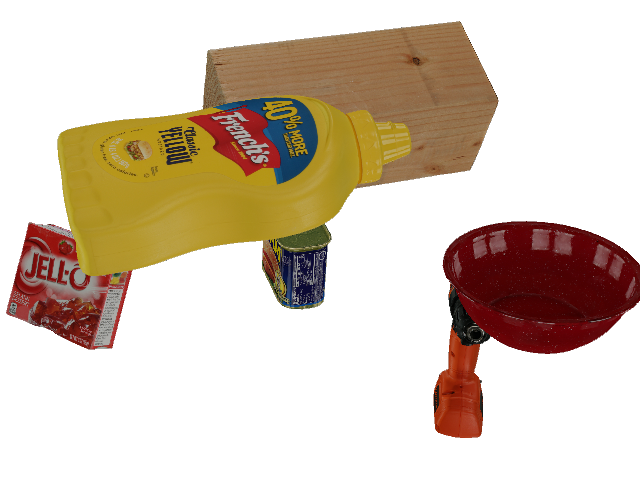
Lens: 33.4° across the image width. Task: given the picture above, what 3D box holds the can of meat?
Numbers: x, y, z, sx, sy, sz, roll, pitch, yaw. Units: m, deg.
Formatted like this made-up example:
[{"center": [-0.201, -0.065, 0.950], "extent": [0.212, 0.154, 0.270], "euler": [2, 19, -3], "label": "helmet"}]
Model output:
[{"center": [-0.029, 0.013, 1.145], "extent": [0.057, 0.084, 0.102], "euler": [-8, 36, -16], "label": "can of meat"}]

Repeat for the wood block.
[{"center": [0.019, -0.100, 0.834], "extent": [0.205, 0.091, 0.090], "euler": [-9, -32, -16], "label": "wood block"}]

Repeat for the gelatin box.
[{"center": [-0.187, 0.033, 0.795], "extent": [0.089, 0.073, 0.030], "euler": [19, 6, 27], "label": "gelatin box"}]

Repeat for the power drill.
[{"center": [0.161, 0.118, 1.165], "extent": [0.057, 0.188, 0.184], "euler": [7, 24, 6], "label": "power drill"}]

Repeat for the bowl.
[{"center": [0.179, 0.045, 0.872], "extent": [0.162, 0.055, 0.162], "euler": [1, 29, -1], "label": "bowl"}]

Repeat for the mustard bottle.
[{"center": [-0.043, -0.039, 0.587], "extent": [0.191, 0.058, 0.096], "euler": [-11, 41, -10], "label": "mustard bottle"}]
